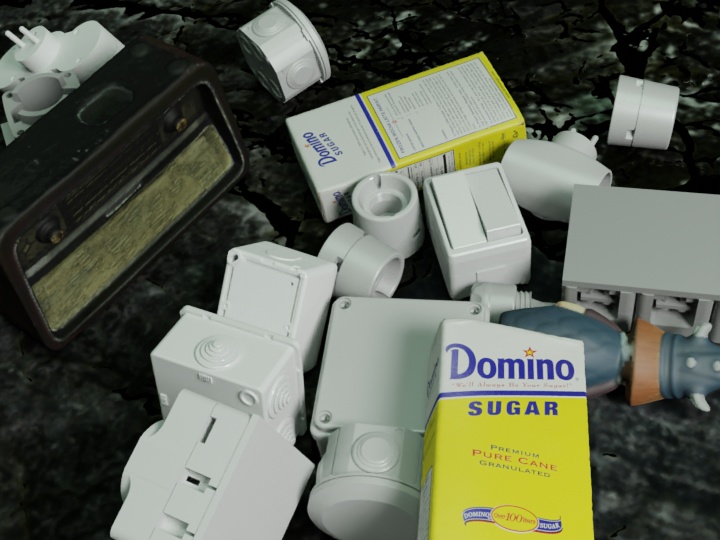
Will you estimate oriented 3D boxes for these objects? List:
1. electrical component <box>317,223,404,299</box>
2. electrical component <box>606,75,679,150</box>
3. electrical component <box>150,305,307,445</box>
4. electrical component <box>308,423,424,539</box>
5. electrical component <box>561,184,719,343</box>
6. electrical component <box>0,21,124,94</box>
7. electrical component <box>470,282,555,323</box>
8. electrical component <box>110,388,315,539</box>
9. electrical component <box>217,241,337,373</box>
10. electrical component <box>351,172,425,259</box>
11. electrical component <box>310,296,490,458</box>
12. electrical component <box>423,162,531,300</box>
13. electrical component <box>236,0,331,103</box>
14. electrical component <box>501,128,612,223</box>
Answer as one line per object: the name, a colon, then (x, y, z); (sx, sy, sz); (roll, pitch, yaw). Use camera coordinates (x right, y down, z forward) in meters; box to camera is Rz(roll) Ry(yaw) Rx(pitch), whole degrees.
electrical component: (0.000, 0.000, 0.788); (0.047, 0.055, 0.055); (27, 61, 22)
electrical component: (0.224, -0.123, 0.851); (0.047, 0.055, 0.055); (11, 55, 11)
electrical component: (-0.087, 0.081, 0.710); (0.100, 0.099, 0.048); (16, 43, 19)
electrical component: (0.010, 0.135, 0.666); (0.080, 0.080, 0.051); (2, 48, 10)
electrical component: (0.220, -0.002, 0.752); (0.150, 0.061, 0.089); (6, 53, 12)
electrical component: (-0.271, -0.184, 0.925); (0.138, 0.074, 0.052); (-5, 60, 35)
electrical component: (0.109, 0.027, 0.763); (0.061, 0.035, 0.035); (4, 53, 8)
electrical component: (-0.105, 0.172, 0.610); (0.060, 0.105, 0.186); (18, 71, 22)
electrical component: (-0.060, 0.034, 0.755); (0.062, 0.096, 0.061); (18, 14, 21)
electrical component: (0.021, -0.042, 0.821); (0.055, 0.047, 0.055); (-4, 52, 5)
electrical component: (0.030, 0.077, 0.722); (0.109, 0.056, 0.108); (2, 53, 10)
electrical component: (0.085, -0.037, 0.799); (0.062, 0.061, 0.096); (-13, 52, -2)
electrical component: (-0.065, -0.188, 0.927); (0.051, 0.080, 0.080); (-35, 56, -12)
electrical component: (0.158, -0.080, 0.833); (0.077, 0.044, 0.079); (23, 59, 23)
